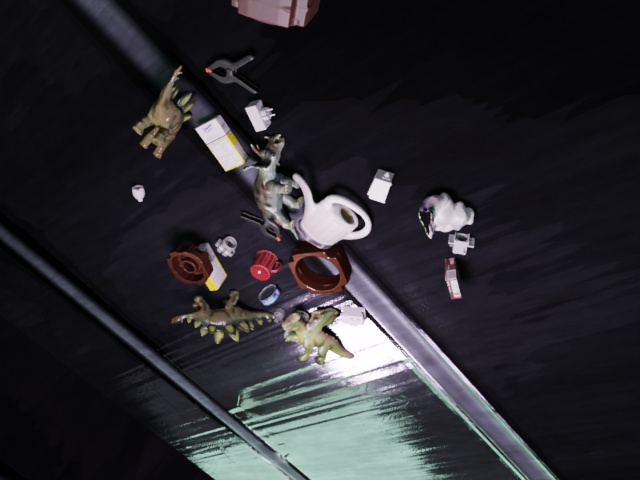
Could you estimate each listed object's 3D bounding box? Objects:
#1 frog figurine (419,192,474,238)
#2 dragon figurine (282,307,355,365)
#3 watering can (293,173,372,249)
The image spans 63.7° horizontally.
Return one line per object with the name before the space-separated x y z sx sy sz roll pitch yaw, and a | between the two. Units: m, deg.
frog figurine | 0.396 -0.087 1.608 0.160 0.124 0.135 -19 117 -11
dragon figurine | 0.015 0.376 2.081 0.409 0.125 0.238 13 122 -29
watering can | 0.005 -0.086 1.712 0.345 0.106 0.220 30 132 -23
